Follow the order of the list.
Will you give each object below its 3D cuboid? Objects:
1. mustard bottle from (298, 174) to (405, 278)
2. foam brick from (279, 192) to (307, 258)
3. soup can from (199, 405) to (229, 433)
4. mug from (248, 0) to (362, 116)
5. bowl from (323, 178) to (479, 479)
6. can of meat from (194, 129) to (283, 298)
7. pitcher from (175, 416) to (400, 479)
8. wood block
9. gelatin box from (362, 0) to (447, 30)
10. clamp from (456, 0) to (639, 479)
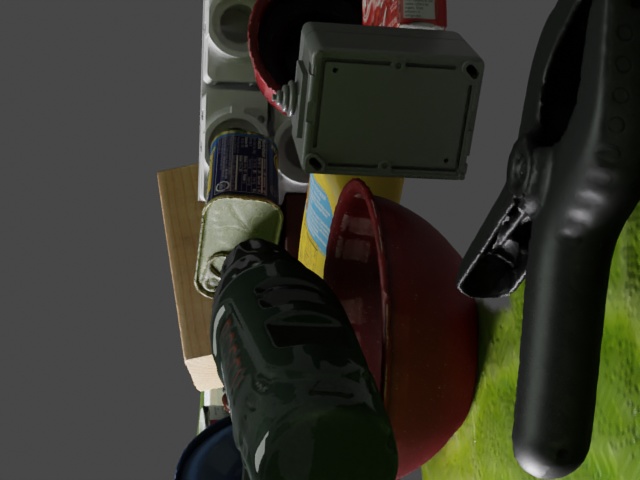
[{"bbox_3d":[0.017,-0.009,0.657,0.096,0.058,0.192,-106,20,-59],"label":"mustard bottle"},{"bbox_3d":[-0.005,0.001,0.800,0.078,0.053,0.051,118,151,-71],"label":"foam brick"},{"bbox_3d":[-0.044,0.165,0.852,0.068,0.102,0.068,-179,90,-80],"label":"soup can"},{"bbox_3d":[0.003,-0.112,0.699,0.081,0.093,0.117,147,98,-84],"label":"mug"},{"bbox_3d":[0.039,0.050,0.534,0.162,0.055,0.162,-179,90,-80],"label":"bowl"},{"bbox_3d":[-0.060,-0.019,0.796,0.084,0.057,0.102,-93,11,-48],"label":"can of meat"},{"bbox_3d":[-0.021,0.232,0.697,0.145,0.149,0.243,-127,33,-50],"label":"pitcher"},{"bbox_3d":[-0.099,0.032,1.059,0.091,0.090,0.206,84,174,-63],"label":"wood block"},{"bbox_3d":[0.045,-0.140,0.599,0.089,0.030,0.073,142,129,-77],"label":"gelatin box"},{"bbox_3d":[0.082,-0.010,0.348,0.120,0.039,0.172,-103,18,-49],"label":"clamp"}]
